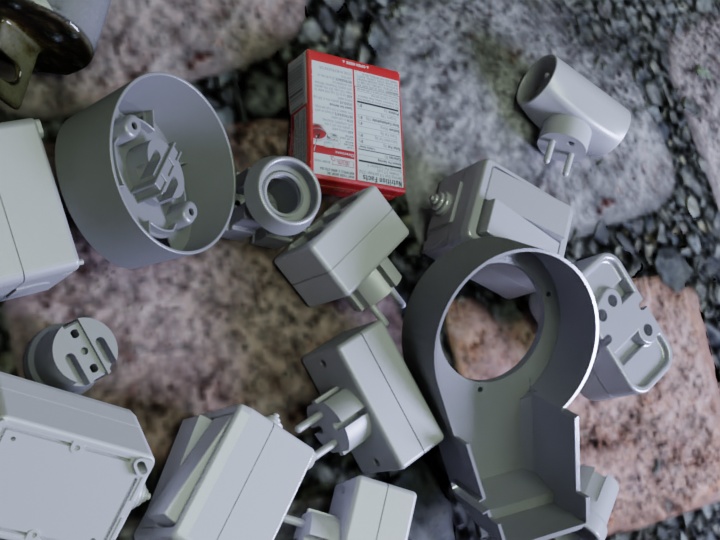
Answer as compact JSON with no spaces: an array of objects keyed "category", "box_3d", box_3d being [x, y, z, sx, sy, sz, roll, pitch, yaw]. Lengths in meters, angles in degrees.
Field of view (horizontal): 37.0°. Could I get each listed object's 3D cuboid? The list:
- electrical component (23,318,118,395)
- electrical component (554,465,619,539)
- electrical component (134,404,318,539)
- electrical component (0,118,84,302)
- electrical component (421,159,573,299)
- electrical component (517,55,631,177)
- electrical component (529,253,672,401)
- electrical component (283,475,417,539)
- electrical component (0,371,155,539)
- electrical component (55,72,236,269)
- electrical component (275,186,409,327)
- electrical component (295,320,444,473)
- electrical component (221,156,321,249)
[{"category":"electrical component","box_3d":[-0.151,0.046,0.565,0.040,0.046,0.040,9,73,-30]},{"category":"electrical component","box_3d":[0.152,0.162,0.731,0.040,0.040,0.046,44,53,-15]},{"category":"electrical component","box_3d":[-0.074,0.115,0.587,0.061,0.062,0.096,37,61,-19]},{"category":"electrical component","box_3d":[-0.192,-0.033,0.551,0.061,0.062,0.096,-16,87,-34]},{"category":"electrical component","box_3d":[0.091,-0.030,0.728,0.096,0.061,0.061,27,65,-24]},{"category":"electrical component","box_3d":[0.155,-0.107,0.798,0.077,0.043,0.079,30,64,-22]},{"category":"electrical component","box_3d":[0.166,0.042,0.757,0.054,0.059,0.095,-37,98,-33]},{"category":"electrical component","box_3d":[-0.017,0.161,0.620,0.076,0.047,0.083,19,67,-12]},{"category":"electrical component","box_3d":[-0.150,0.097,0.537,0.096,0.061,0.061,23,101,-30]},{"category":"electrical component","box_3d":[-0.115,-0.052,0.584,0.099,0.064,0.099,54,25,-41]},{"category":"electrical component","box_3d":[0.000,0.000,0.671,0.076,0.047,0.065,52,57,-13]},{"category":"electrical component","box_3d":[-0.006,0.086,0.646,0.076,0.047,0.083,-30,94,-34]},{"category":"electrical component","box_3d":[-0.054,-0.040,0.642,0.066,0.055,0.048,12,72,-29]}]
